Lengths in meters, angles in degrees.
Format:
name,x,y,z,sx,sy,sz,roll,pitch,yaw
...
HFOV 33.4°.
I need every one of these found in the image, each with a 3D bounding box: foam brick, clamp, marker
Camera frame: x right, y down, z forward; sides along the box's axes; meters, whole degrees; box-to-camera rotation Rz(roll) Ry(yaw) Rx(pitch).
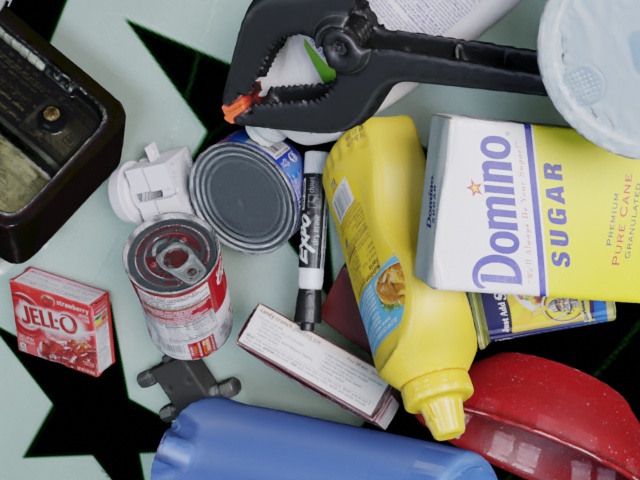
name,x,y,z,sx,sy,sz,roll,pitch,yaw
foam brick,0.048,0.045,0.729,0.078,0.051,0.053,35,129,9
clamp,0.027,-0.108,0.587,0.164,0.036,0.210,48,133,-10
marker,-0.005,0.001,0.719,0.020,0.020,0.121,2,86,29

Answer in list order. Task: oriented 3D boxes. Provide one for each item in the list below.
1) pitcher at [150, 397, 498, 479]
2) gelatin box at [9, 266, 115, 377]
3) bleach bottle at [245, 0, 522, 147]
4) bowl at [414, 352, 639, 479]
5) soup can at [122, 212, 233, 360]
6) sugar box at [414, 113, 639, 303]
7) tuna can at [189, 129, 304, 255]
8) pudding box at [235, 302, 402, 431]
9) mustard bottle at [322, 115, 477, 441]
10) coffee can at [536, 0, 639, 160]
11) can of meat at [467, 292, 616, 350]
name,x,y,z,sx,sy,sz,roll,pitch,yaw
pitcher,0.008,0.196,0.775,0.243,0.149,0.145,1,103,37
gelatin box,-0.221,0.070,0.912,0.089,0.030,0.073,15,122,22
bleach bottle,0.032,-0.136,0.632,0.102,0.068,0.251,50,131,-5
bowl,0.144,0.116,0.682,0.162,0.055,0.162,22,163,7
soup can,-0.101,0.036,0.778,0.068,0.068,0.102,23,150,17
sugar box,0.144,-0.015,0.577,0.176,0.048,0.093,3,99,-11
tuna can,-0.047,-0.035,0.751,0.086,0.033,0.086,14,122,23
pudding box,0.002,0.091,0.758,0.113,0.090,0.039,26,82,14
mustard bottle,0.051,0.027,0.643,0.096,0.058,0.191,118,142,-57
coffee can,0.174,-0.111,0.512,0.103,0.140,0.103,14,122,23
can of meat,0.127,0.008,0.644,0.084,0.057,0.102,-11,112,10
